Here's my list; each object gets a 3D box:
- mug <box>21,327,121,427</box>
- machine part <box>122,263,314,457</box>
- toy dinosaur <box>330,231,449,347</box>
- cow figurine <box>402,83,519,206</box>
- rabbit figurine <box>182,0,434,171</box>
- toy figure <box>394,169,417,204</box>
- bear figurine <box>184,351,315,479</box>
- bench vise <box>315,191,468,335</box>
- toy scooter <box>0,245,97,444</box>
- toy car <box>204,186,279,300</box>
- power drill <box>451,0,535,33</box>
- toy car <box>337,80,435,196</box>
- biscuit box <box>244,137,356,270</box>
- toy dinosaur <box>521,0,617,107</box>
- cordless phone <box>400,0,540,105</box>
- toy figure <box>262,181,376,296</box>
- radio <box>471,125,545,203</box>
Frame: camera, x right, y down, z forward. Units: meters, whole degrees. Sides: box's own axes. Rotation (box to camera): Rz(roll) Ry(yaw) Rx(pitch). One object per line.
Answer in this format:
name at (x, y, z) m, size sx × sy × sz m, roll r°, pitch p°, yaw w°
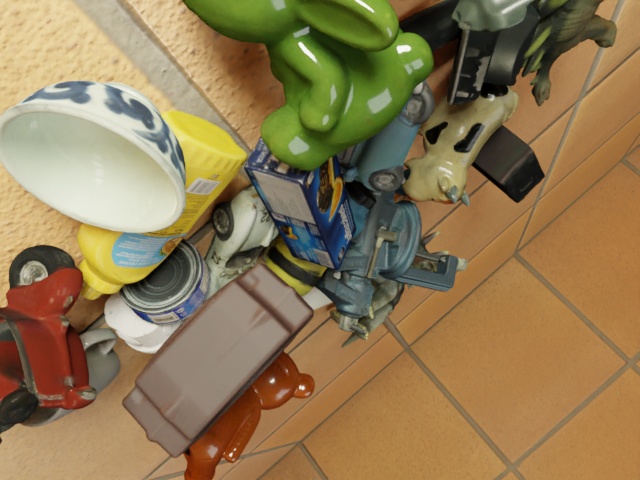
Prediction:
mug at (-0.256, 0.129, 0.561) m, size 0.109 × 0.081 × 0.107 m, roll -49°, pitch 169°, yaw 6°
machine part at (-0.102, 0.124, 0.587) m, size 0.201 × 0.087 × 0.201 m, roll -48°, pitch 174°, yaw -8°
toy dinosaur at (0.126, 0.094, 1.090) m, size 0.192 × 0.131 × 0.404 m, roll -32°, pitch 163°, yaw -21°
cow figurine at (0.184, -0.131, 0.724) m, size 0.195 × 0.127 × 0.085 m, roll -51°, pitch 154°, yaw 18°
rabbit figurine at (-0.011, -0.137, 0.361) m, size 0.159 × 0.121 × 0.170 m, roll -5°, pitch 157°, yaw 41°
toy figure at (0.117, -0.048, 0.873) m, size 0.154 × 0.058 × 0.064 m, roll -53°, pitch -166°, yaw 24°
bear figurine at (-0.115, 0.226, 0.743) m, size 0.196 × 0.120 × 0.132 m, roll -30°, pitch 162°, yaw -40°
bench vise at (0.112, 0.037, 0.791) m, size 0.240 × 0.223 × 0.129 m, roll 13°, pitch 166°, yaw -22°
toy scooter at (-0.247, 0.105, 0.437) m, size 0.184 × 0.135 × 0.075 m, roll -43°, pitch 160°, yaw 8°
toy car at (-0.099, 0.016, 0.623) m, size 0.073 × 0.056 × 0.201 m, roll -18°, pitch 149°, yaw -46°
power drill at (0.126, -0.251, 0.330) m, size 0.232 × 0.086 × 0.207 m, roll -28°, pitch 137°, yaw 13°
toy car at (0.043, -0.122, 0.531) m, size 0.103 × 0.109 × 0.161 m, roll 4°, pitch 149°, yaw -9°
biscuit box at (-0.011, -0.037, 0.546) m, size 0.202 × 0.059 × 0.063 m, roll 67°, pitch 44°, yaw -63°
toy dinosaur at (0.294, -0.307, 0.607) m, size 0.198 × 0.105 × 0.470 m, roll -33°, pitch 153°, yaw -10°
cordless phone at (0.131, -0.200, 0.594) m, size 0.184 × 0.089 × 0.146 m, roll -26°, pitch 157°, yaw -7°
toy figure at (-0.004, -0.004, 0.699) m, size 0.082 × 0.089 × 0.180 m, roll 37°, pitch 110°, yaw -27°
radio at (0.292, -0.137, 0.888) m, size 0.073 × 0.131 × 0.229 m, roll -49°, pitch 158°, yaw 16°
